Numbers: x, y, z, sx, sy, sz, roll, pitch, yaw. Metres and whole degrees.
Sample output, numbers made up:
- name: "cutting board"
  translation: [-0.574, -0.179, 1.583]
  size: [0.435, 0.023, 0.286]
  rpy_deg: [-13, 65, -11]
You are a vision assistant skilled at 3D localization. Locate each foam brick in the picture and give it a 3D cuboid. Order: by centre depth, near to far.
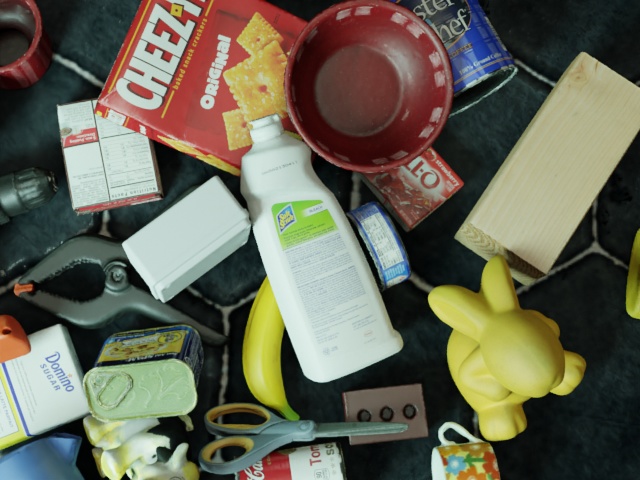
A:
- name: "foam brick"
  translation: [0.063, 0.168, 1.032]
  size: [0.078, 0.051, 0.053]
  rpy_deg: [-7, 81, -3]

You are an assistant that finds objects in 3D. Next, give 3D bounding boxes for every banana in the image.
- name: "banana"
  translation: [-0.037, 0.078, 1.055]
  size: [0.069, 0.037, 0.198]
  rpy_deg: [15, 83, -26]

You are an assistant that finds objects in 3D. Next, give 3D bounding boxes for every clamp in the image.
- name: "clamp"
  translation: [-0.191, 0.045, 1.053]
  size: [0.210, 0.036, 0.164]
  rpy_deg: [-14, 83, -5]

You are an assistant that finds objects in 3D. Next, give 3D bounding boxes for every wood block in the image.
- name: "wood block"
  translation: [0.231, -0.068, 1.055]
  size: [0.091, 0.090, 0.206]
  rpy_deg: [34, 81, 4]

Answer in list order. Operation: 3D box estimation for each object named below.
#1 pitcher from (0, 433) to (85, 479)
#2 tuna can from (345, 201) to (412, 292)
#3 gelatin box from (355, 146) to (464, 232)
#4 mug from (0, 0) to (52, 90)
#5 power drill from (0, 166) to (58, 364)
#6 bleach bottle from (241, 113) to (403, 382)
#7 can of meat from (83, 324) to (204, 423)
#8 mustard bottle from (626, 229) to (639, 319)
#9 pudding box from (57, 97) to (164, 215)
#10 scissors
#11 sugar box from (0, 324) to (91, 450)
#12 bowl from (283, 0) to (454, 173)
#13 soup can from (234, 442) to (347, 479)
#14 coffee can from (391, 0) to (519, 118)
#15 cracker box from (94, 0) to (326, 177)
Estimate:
- name: "pitcher"
  translation: [-0.242, 0.312, 0.968]
  size: [0.144, 0.149, 0.243]
  rpy_deg: [-30, 85, -47]
- name: "tuna can"
  translation: [0.056, 0.006, 1.041]
  size: [0.033, 0.086, 0.086]
  rpy_deg: [-25, 82, -7]
- name: "gelatin box"
  translation: [0.089, -0.065, 1.081]
  size: [0.073, 0.030, 0.089]
  rpy_deg: [-39, 84, -7]
- name: "mug"
  translation: [-0.327, -0.197, 1.066]
  size: [0.117, 0.081, 0.093]
  rpy_deg: [-10, 81, -3]
- name: "power drill"
  translation: [-0.327, 0.027, 1.019]
  size: [0.184, 0.057, 0.188]
  rpy_deg: [-19, 62, 3]
- name: "bleach bottle"
  translation: [-0.007, 0.001, 1.008]
  size: [0.102, 0.068, 0.251]
  rpy_deg: [-21, 100, -18]
- name: "can of meat"
  translation: [-0.162, 0.123, 1.003]
  size: [0.102, 0.084, 0.057]
  rpy_deg: [-7, 110, 3]
- name: "mustard bottle"
  translation: [0.406, 0.045, 1.057]
  size: [0.191, 0.058, 0.096]
  rpy_deg: [10, 82, 0]
- name: "pudding box"
  translation: [-0.212, -0.088, 1.074]
  size: [0.090, 0.039, 0.113]
  rpy_deg: [-11, 83, -6]
- name: "scissors"
  translation: [-0.027, 0.189, 0.988]
  size: [0.202, 0.016, 0.096]
  rpy_deg: [4, 36, 27]
- name: "sugar box"
  translation: [-0.315, 0.156, 1.029]
  size: [0.176, 0.048, 0.093]
  rpy_deg: [-20, 81, -8]
- name: "bowl"
  translation: [0.042, -0.144, 1.010]
  size: [0.162, 0.055, 0.162]
  rpy_deg: [0, 92, -10]
- name: "soup can"
  translation: [-0.027, 0.232, 1.011]
  size: [0.102, 0.068, 0.068]
  rpy_deg: [-8, 81, -3]
- name: "coffee can"
  translation: [0.119, -0.204, 1.068]
  size: [0.102, 0.103, 0.140]
  rpy_deg: [-28, 83, -6]
- name: "cracker box"
  translation: [-0.090, -0.158, 1.048]
  size: [0.213, 0.072, 0.164]
  rpy_deg: [24, 81, -13]
